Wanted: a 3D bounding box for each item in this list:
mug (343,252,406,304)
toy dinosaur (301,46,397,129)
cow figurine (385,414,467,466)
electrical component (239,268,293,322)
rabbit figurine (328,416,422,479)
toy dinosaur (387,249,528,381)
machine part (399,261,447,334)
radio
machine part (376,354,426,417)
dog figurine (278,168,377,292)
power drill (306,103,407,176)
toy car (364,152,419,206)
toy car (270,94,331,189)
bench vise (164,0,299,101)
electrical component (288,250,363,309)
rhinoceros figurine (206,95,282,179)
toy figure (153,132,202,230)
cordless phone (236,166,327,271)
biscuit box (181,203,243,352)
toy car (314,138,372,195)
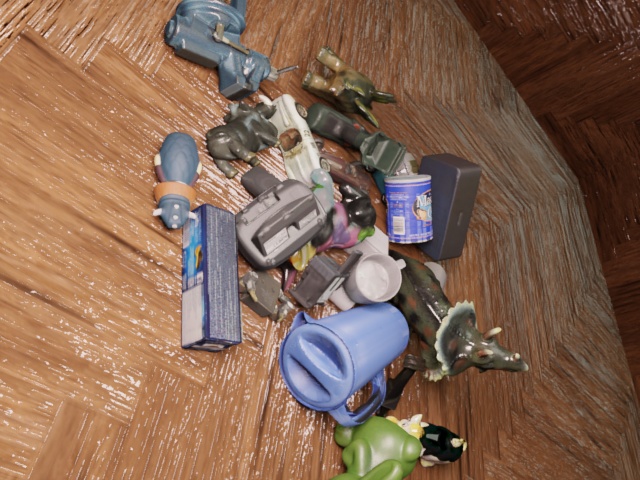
[{"bbox_3d":[0.088,0.064,0.922,0.109,0.107,0.081,-33,90,-24],"label":"mug"},{"bbox_3d":[0.065,-0.326,1.182,0.198,0.105,0.471,34,18,-6],"label":"toy dinosaur"},{"bbox_3d":[0.189,0.359,0.967,0.167,0.098,0.068,34,51,-36],"label":"cow figurine"},{"bbox_3d":[-0.084,0.084,0.832,0.102,0.045,0.078,48,39,-21],"label":"electrical component"},{"bbox_3d":[0.071,0.358,0.792,0.170,0.159,0.121,-35,108,-40],"label":"rabbit figurine"},{"bbox_3d":[0.192,0.112,0.994,0.405,0.131,0.192,54,-15,37],"label":"toy dinosaur"},{"bbox_3d":[0.228,0.124,1.184,0.079,0.079,0.243,54,35,-15],"label":"machine part"},{"bbox_3d":[0.281,-0.079,1.241,0.073,0.229,0.131,-8,30,-29],"label":"radio"},{"bbox_3d":[0.139,0.253,0.948,0.039,0.138,0.084,34,37,12],"label":"machine part"},{"bbox_3d":[-0.002,-0.003,0.934,0.191,0.108,0.219,28,49,-12],"label":"dog figurine"},{"bbox_3d":[0.090,-0.215,1.148,0.232,0.086,0.207,17,23,-41],"label":"power drill"},{"bbox_3d":[0.183,-0.160,1.283,0.109,0.103,0.161,-14,78,-53],"label":"toy car"},{"bbox_3d":[-0.043,-0.178,1.026,0.056,0.073,0.201,-14,79,-58],"label":"toy car"},{"bbox_3d":[-0.158,-0.380,0.950,0.223,0.129,0.240,10,79,-28],"label":"bench vise"},{"bbox_3d":[0.012,0.052,0.850,0.048,0.119,0.075,41,15,20],"label":"electrical component"},{"bbox_3d":[-0.130,-0.184,0.928,0.112,0.073,0.190,46,39,-7],"label":"rhinoceros figurine"},{"bbox_3d":[-0.204,-0.081,0.771,0.057,0.064,0.154,78,10,-66],"label":"toy figure"},{"bbox_3d":[-0.095,-0.052,0.858,0.146,0.184,0.088,-39,142,-17],"label":"cordless phone"},{"bbox_3d":[-0.153,0.050,0.752,0.062,0.059,0.203,21,54,-43],"label":"biscuit box"},{"bbox_3d":[0.041,-0.150,1.139,0.202,0.053,0.089,23,54,-44],"label":"toy car"}]
